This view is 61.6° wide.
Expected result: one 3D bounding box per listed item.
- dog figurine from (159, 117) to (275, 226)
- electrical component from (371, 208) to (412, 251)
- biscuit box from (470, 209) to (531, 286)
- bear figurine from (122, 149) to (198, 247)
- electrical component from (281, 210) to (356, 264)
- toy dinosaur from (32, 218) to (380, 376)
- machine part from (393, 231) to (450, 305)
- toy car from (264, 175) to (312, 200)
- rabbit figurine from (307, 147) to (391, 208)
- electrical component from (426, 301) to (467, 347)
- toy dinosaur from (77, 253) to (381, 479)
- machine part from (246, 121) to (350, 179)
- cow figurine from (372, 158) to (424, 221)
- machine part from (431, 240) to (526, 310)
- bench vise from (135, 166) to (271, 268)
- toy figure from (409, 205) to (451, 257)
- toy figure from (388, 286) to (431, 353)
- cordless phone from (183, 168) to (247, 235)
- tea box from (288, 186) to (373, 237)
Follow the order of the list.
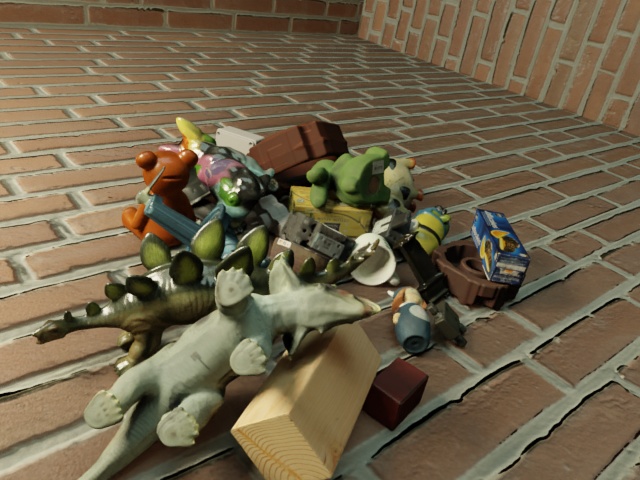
[{"bbox_3d":[-0.210,-0.140,1.045,0.219,0.108,0.192,33,22,-9],"label":"dog figurine"},{"bbox_3d":[0.148,-0.022,1.060,0.047,0.119,0.075,34,56,-22],"label":"electrical component"},{"bbox_3d":[0.342,0.008,1.036,0.063,0.059,0.203,10,27,-1],"label":"biscuit box"},{"bbox_3d":[-0.292,-0.088,0.978,0.120,0.195,0.132,-14,36,-31],"label":"bear figurine"},{"bbox_3d":[-0.002,-0.003,0.993,0.115,0.058,0.134,25,3,-17],"label":"electrical component"},{"bbox_3d":[-0.136,0.075,0.743,0.471,0.198,0.105,-7,36,-25],"label":"toy dinosaur"},{"bbox_3d":[0.184,0.053,0.980,0.084,0.039,0.139,-23,84,-38],"label":"machine part"},{"bbox_3d":[-0.073,-0.119,1.221,0.202,0.089,0.053,-15,83,-40],"label":"toy car"},{"bbox_3d":[0.041,-0.119,1.117,0.170,0.121,0.159,13,31,43],"label":"rabbit figurine"},{"bbox_3d":[0.209,0.131,0.885,0.094,0.021,0.063,45,28,-12],"label":"electrical component"},{"bbox_3d":[-0.130,0.146,0.627,0.131,0.405,0.192,54,0,11],"label":"toy dinosaur"},{"bbox_3d":[-0.051,-0.198,1.231,0.201,0.087,0.201,-20,-3,27],"label":"machine part"},{"bbox_3d":[0.164,-0.104,1.222,0.127,0.085,0.195,5,56,-12],"label":"cow figurine"},{"bbox_3d":[0.303,0.063,1.044,0.179,0.056,0.179,8,28,-4],"label":"machine part"},{"bbox_3d":[-0.200,-0.004,0.897,0.240,0.129,0.224,35,14,-21],"label":"bench vise"},{"bbox_3d":[0.229,-0.018,1.138,0.089,0.082,0.180,24,30,24],"label":"toy figure"},{"bbox_3d":[0.152,0.123,0.894,0.058,0.064,0.154,-30,25,18],"label":"toy figure"},{"bbox_3d":[-0.216,-0.084,1.133,0.184,0.088,0.146,29,33,10],"label":"cordless phone"},{"bbox_3d":[0.019,-0.061,1.157,0.170,0.068,0.098,4,30,-10],"label":"tea box"}]
